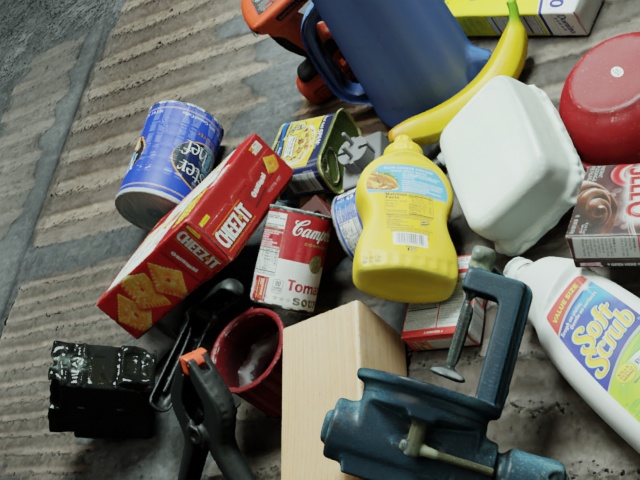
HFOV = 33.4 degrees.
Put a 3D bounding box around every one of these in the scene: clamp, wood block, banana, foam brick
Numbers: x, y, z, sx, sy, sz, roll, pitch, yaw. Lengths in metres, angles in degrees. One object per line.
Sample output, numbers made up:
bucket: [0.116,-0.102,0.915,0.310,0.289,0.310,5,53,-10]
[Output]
clamp: [-0.101,0.192,1.037,0.120,0.171,0.039,12,28,34]
wood block: [0.025,0.173,0.970,0.091,0.090,0.206,-23,47,26]
banana: [0.158,-0.160,1.130,0.198,0.069,0.037,-49,8,0]
clamp: [-0.130,0.087,1.151,0.165,0.036,0.210,-57,11,10]
foam brick: [-0.008,0.001,1.158,0.078,0.051,0.053,-43,41,6]

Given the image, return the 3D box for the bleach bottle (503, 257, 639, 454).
bleach bottle: [0.230,0.088,0.879,0.102,0.068,0.251,-45,39,-1]

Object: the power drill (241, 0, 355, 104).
power drill: [0.013,-0.256,1.238,0.185,0.187,0.057,-39,51,15]

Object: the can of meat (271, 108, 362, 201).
can of meat: [-0.009,-0.095,1.213,0.084,0.057,0.102,-7,47,33]

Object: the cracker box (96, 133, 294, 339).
cracker box: [-0.138,-0.001,1.177,0.214,0.072,0.164,-37,16,44]

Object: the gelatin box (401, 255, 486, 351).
gelatin box: [0.122,0.059,1.018,0.073,0.030,0.089,-10,52,36]

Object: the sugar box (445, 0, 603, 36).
sugar box: [0.225,-0.272,1.173,0.177,0.048,0.093,7,64,45]

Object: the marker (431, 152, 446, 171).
marker: [0.153,-0.102,1.124,0.121,0.020,0.020,-39,42,10]

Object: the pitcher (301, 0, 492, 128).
pitcher: [0.059,-0.238,1.138,0.149,0.242,0.145,-42,41,-3]

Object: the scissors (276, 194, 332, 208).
scissors: [-0.031,-0.064,1.257,0.096,0.016,0.202,-27,45,20]

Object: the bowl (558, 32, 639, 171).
bowl: [0.289,-0.143,1.012,0.162,0.055,0.162,-22,47,26]

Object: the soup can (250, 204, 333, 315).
soup can: [-0.029,0.020,1.089,0.069,0.068,0.102,11,88,45]

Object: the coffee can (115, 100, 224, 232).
coffee can: [-0.188,-0.091,1.346,0.103,0.102,0.140,-8,54,37]

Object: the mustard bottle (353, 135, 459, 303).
mustard bottle: [0.082,-0.030,1.038,0.096,0.058,0.191,6,50,-4]

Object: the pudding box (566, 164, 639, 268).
pudding box: [0.267,-0.023,0.914,0.090,0.039,0.113,-2,37,28]

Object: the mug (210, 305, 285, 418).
mug: [-0.052,0.119,1.083,0.093,0.081,0.117,-30,44,19]

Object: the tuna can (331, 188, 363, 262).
tuna can: [0.048,-0.012,1.095,0.034,0.086,0.086,-24,46,23]
